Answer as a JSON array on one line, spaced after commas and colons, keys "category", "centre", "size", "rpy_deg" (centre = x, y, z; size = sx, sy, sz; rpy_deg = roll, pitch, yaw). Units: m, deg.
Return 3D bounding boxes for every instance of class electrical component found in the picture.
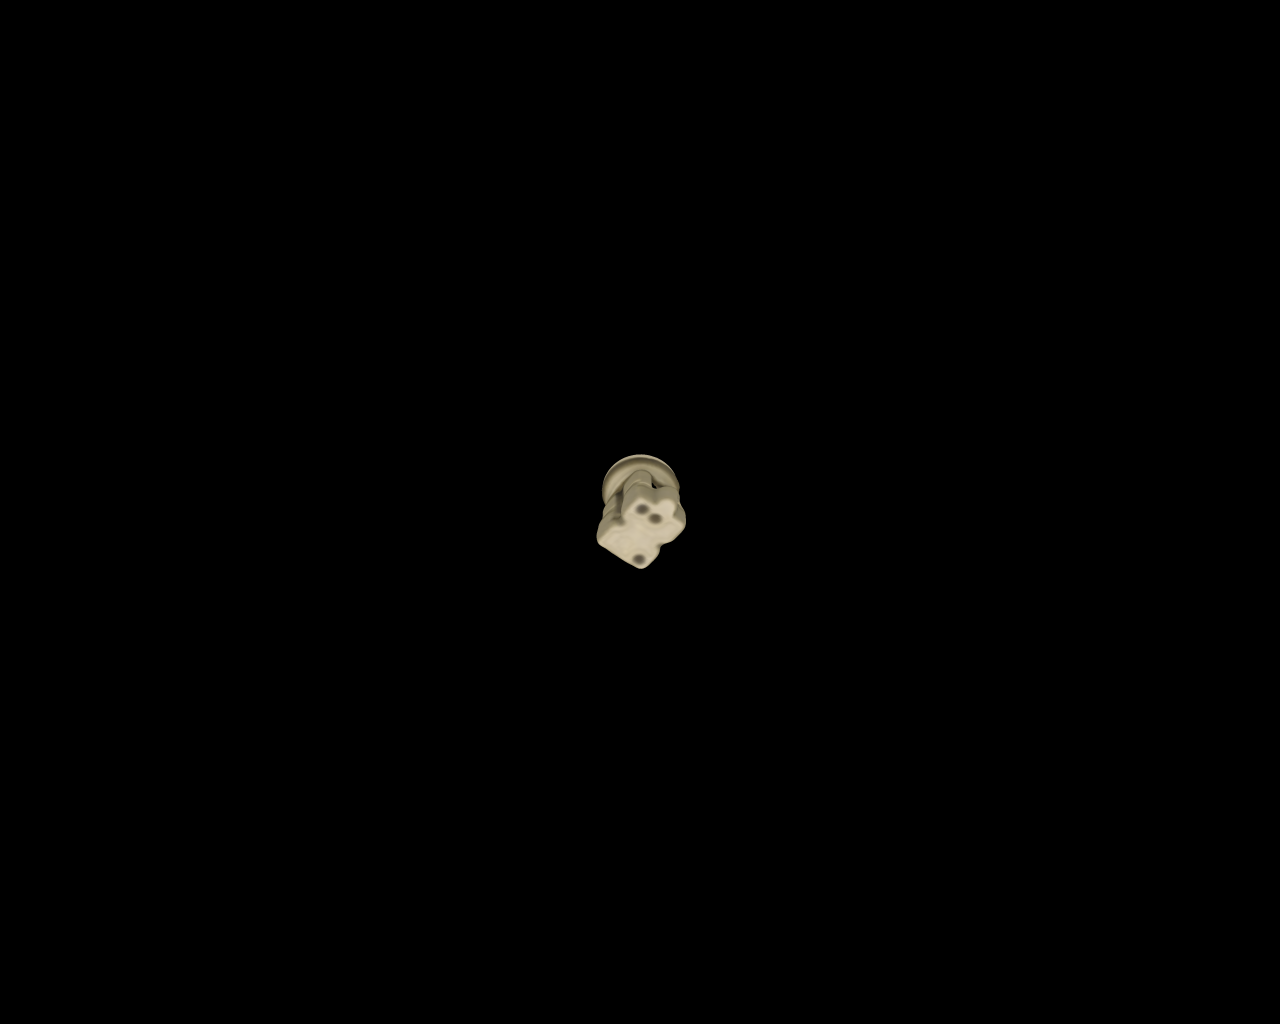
[{"category": "electrical component", "centre": [0.001, -0.003, 0.650], "size": [0.048, 0.066, 0.055], "rpy_deg": [33, 28, -20]}]
